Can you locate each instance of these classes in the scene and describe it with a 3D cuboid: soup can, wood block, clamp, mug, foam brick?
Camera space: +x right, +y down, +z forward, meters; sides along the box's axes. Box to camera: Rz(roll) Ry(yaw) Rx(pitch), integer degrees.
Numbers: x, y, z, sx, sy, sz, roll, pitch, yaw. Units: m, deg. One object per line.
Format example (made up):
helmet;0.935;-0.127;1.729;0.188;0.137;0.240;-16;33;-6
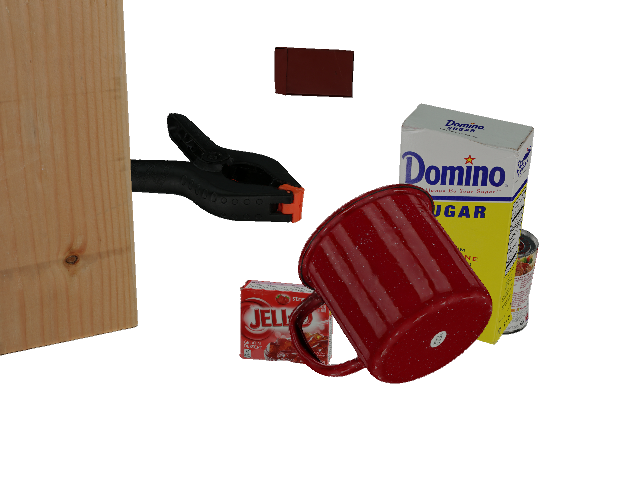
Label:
soup can;0.201;0.044;1.178;0.068;0.102;0.068;0;29;0
wood block;-0.165;-0.051;0.612;0.090;0.206;0.090;-11;26;-27
clamp;-0.096;-0.050;0.843;0.172;0.039;0.120;24;44;31
mug;0.036;0.035;0.618;0.117;0.081;0.093;-33;-31;0
foam brick;-0.007;-0.184;1.167;0.078;0.051;0.053;0;11;-16

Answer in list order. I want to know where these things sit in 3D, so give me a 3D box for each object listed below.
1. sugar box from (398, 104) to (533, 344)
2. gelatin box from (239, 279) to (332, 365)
sugar box;0.107;-0.011;0.825;0.093;0.176;0.048;15;38;23
gelatin box;-0.033;0.080;1.031;0.089;0.073;0.030;4;16;10
